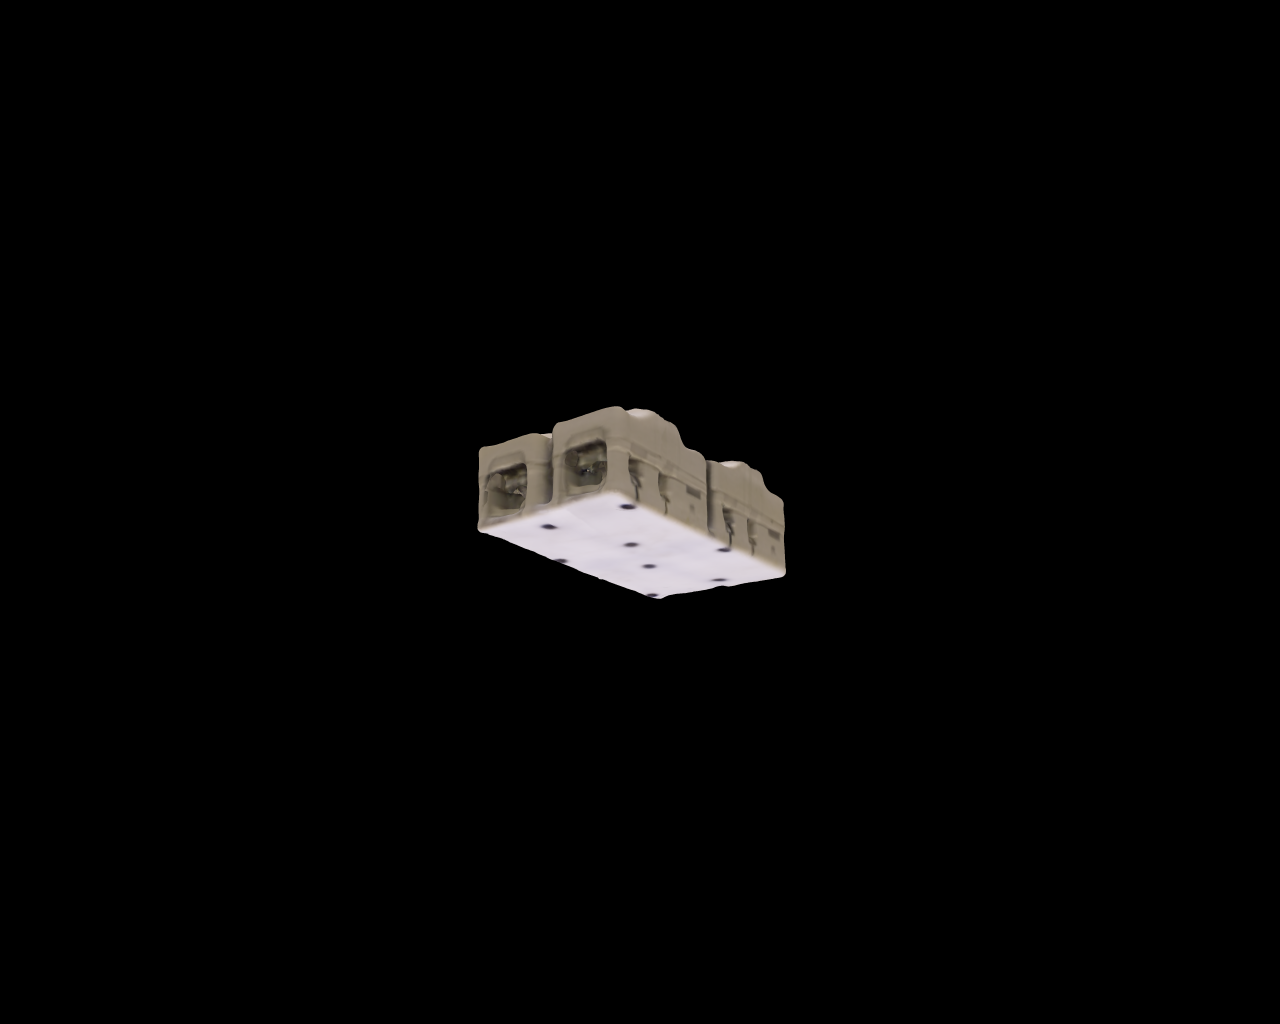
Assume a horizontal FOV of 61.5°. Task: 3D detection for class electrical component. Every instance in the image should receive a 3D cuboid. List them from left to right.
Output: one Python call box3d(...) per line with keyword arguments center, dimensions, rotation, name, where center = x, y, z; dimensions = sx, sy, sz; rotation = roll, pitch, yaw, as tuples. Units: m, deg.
box3d(center=(0.001, -0.003, 0.650), dimensions=(0.105, 0.060, 0.186), rotation=(-14, -24, 33), name="electrical component")
